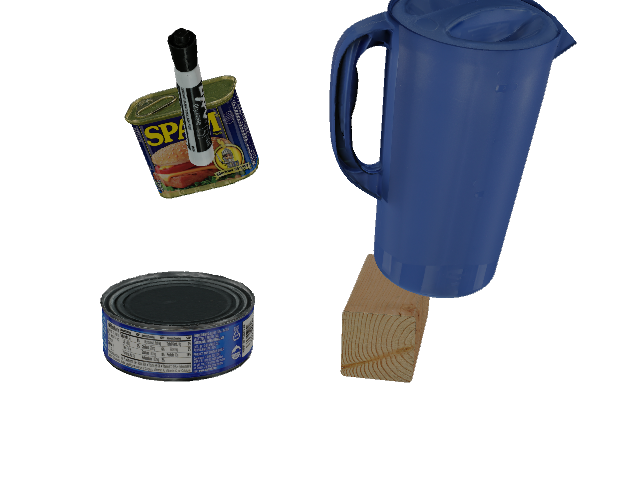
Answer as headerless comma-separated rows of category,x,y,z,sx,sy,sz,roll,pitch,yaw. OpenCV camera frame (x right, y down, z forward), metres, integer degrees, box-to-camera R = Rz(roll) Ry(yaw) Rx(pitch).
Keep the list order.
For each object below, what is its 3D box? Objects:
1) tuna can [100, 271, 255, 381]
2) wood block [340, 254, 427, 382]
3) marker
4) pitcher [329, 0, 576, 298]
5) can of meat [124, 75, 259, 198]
tuna can,-0.080,0.047,0.600,0.086,0.034,0.086,2,18,-1
wood block,0.088,0.096,1.384,0.091,0.090,0.206,5,20,9
marker,-0.089,-0.098,0.741,0.020,0.020,0.121,0,-38,2
pitcher,0.097,-0.077,0.868,0.149,0.243,0.144,25,38,26
can of meat,-0.113,-0.092,0.965,0.102,0.084,0.057,-12,30,10
